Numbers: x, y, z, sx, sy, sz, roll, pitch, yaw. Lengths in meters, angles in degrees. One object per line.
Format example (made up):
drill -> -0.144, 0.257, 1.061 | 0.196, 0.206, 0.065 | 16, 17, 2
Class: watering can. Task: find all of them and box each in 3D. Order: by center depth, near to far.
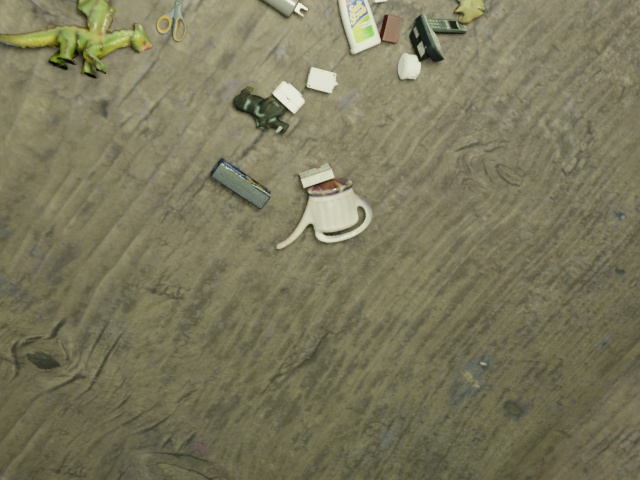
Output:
watering can -> 0.005, -0.087, 1.735 | 0.348, 0.105, 0.221 | -13, 112, -5

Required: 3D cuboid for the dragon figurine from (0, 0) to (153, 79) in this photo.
dragon figurine -> -0.700, -0.616, 1.495 | 0.409, 0.122, 0.243 | 17, 89, -14
